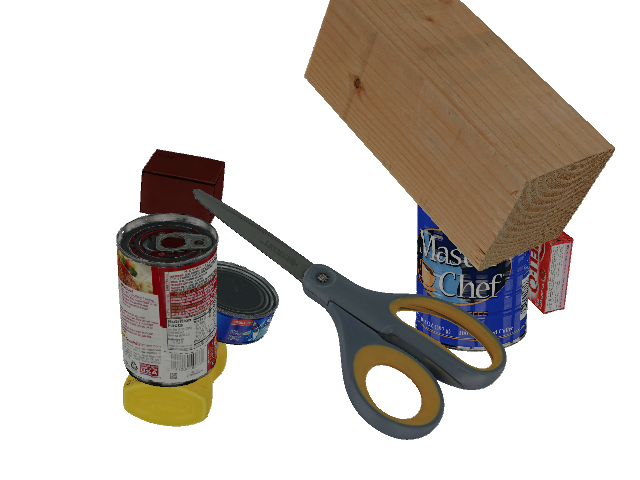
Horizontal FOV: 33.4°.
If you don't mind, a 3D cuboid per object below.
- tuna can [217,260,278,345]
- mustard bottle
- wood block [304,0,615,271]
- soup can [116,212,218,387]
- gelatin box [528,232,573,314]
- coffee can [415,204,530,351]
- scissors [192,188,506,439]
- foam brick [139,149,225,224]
[{"bbox_3d":[-0.082,0.055,0.946,0.086,0.034,0.086,17,26,-9],"label":"tuna can"},{"bbox_3d":[-0.160,0.140,1.244,0.096,0.058,0.191,5,25,4],"label":"mustard bottle"},{"bbox_3d":[0.091,-0.091,0.750,0.090,0.206,0.091,-20,-32,-34],"label":"wood block"},{"bbox_3d":[-0.104,0.041,0.735,0.068,0.102,0.068,2,30,-1],"label":"soup can"},{"bbox_3d":[0.236,0.023,1.151,0.030,0.089,0.073,-11,30,-18],"label":"gelatin box"},{"bbox_3d":[0.136,0.014,0.953,0.103,0.140,0.103,-1,21,0],"label":"coffee can"},{"bbox_3d":[-0.001,0.040,0.572,0.202,0.096,0.016,23,-39,11],"label":"scissors"},{"bbox_3d":[-0.143,-0.056,1.109,0.078,0.051,0.053,11,31,5],"label":"foam brick"}]
